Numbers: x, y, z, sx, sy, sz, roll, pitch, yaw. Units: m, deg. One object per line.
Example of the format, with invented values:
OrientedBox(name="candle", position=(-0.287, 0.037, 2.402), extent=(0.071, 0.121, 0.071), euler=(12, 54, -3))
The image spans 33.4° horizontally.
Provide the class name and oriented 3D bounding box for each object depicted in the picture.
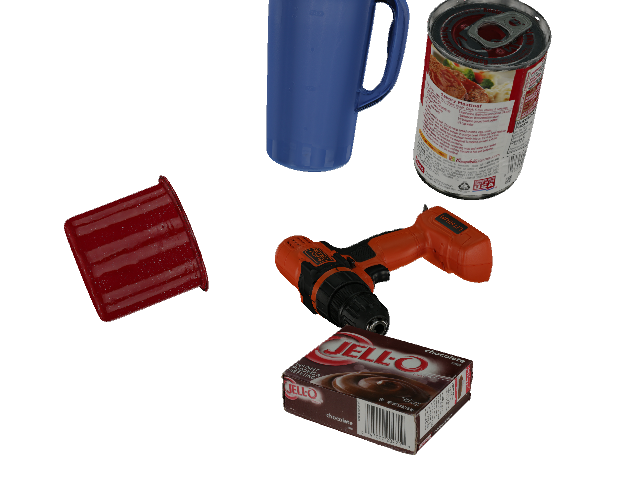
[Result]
OrientedBox(name="soup can", position=(0.091, -0.082, 0.620), extent=(0.068, 0.068, 0.102), euler=(0, -43, -2))
OrientedBox(name="pudding box", position=(0.042, 0.106, 0.780), extent=(0.114, 0.039, 0.089), euler=(16, 29, 30))
OrientedBox(name="pitcher", position=(0.006, -0.209, 1.289), extent=(0.144, 0.243, 0.149), euler=(-9, 30, -27))
OrientedBox(name="mug", position=(-0.142, 0.006, 0.799), extent=(0.081, 0.093, 0.117), euler=(-22, 22, -14))
OrientedBox(name="power drill", position=(0.070, 0.028, 1.035), extent=(0.187, 0.057, 0.185), euler=(-14, 29, -23))
